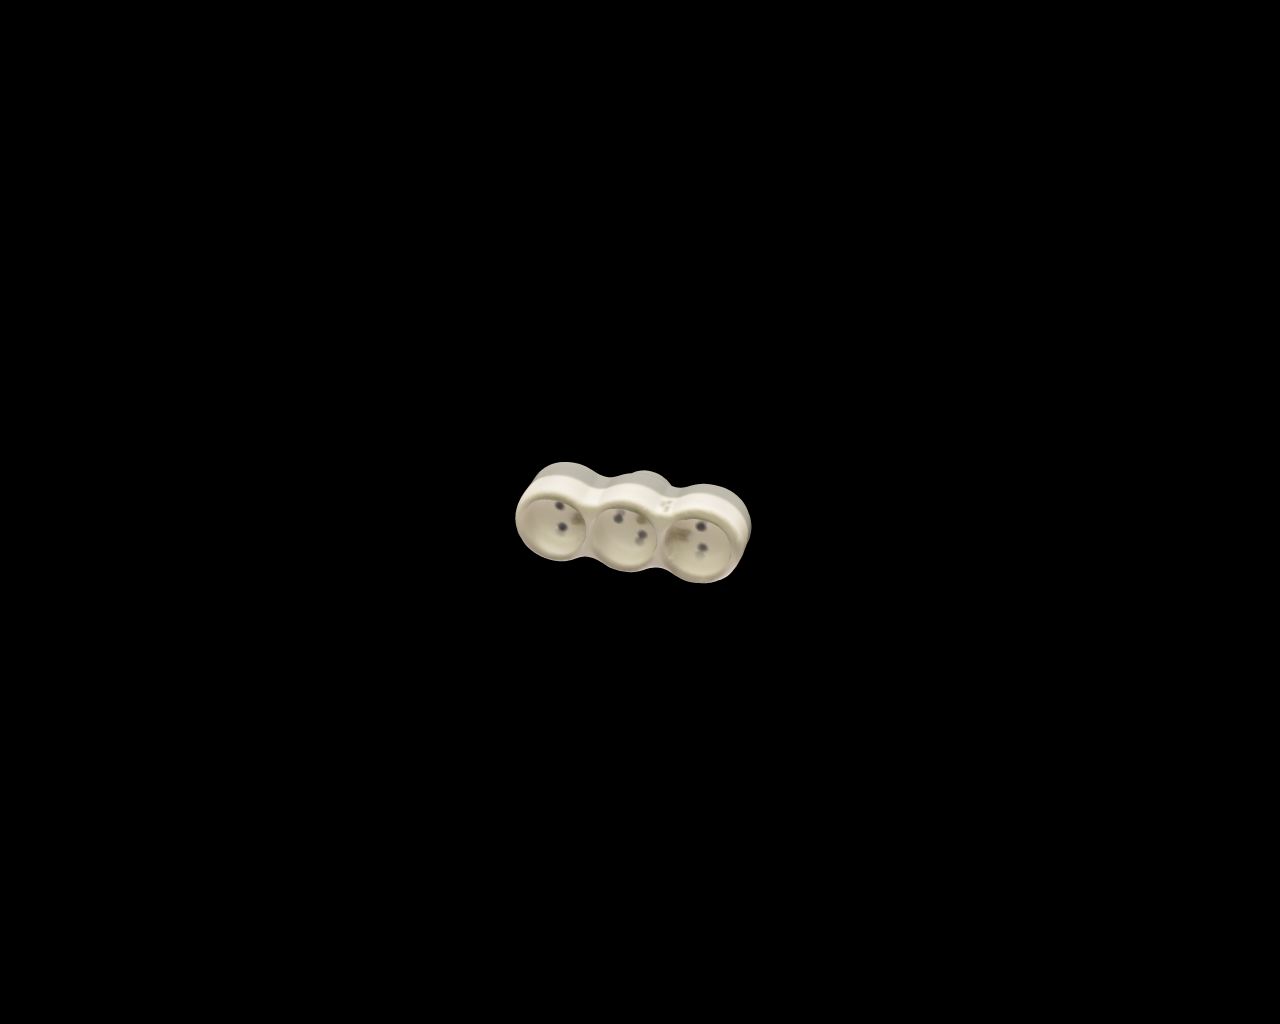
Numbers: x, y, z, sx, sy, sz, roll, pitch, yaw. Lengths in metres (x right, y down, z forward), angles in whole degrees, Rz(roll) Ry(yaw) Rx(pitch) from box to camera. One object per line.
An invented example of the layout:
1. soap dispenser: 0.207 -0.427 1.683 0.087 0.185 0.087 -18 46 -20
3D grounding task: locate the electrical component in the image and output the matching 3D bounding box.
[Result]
1. electrical component: 0.001 -0.003 0.650 0.138 0.052 0.074 8 32 14
